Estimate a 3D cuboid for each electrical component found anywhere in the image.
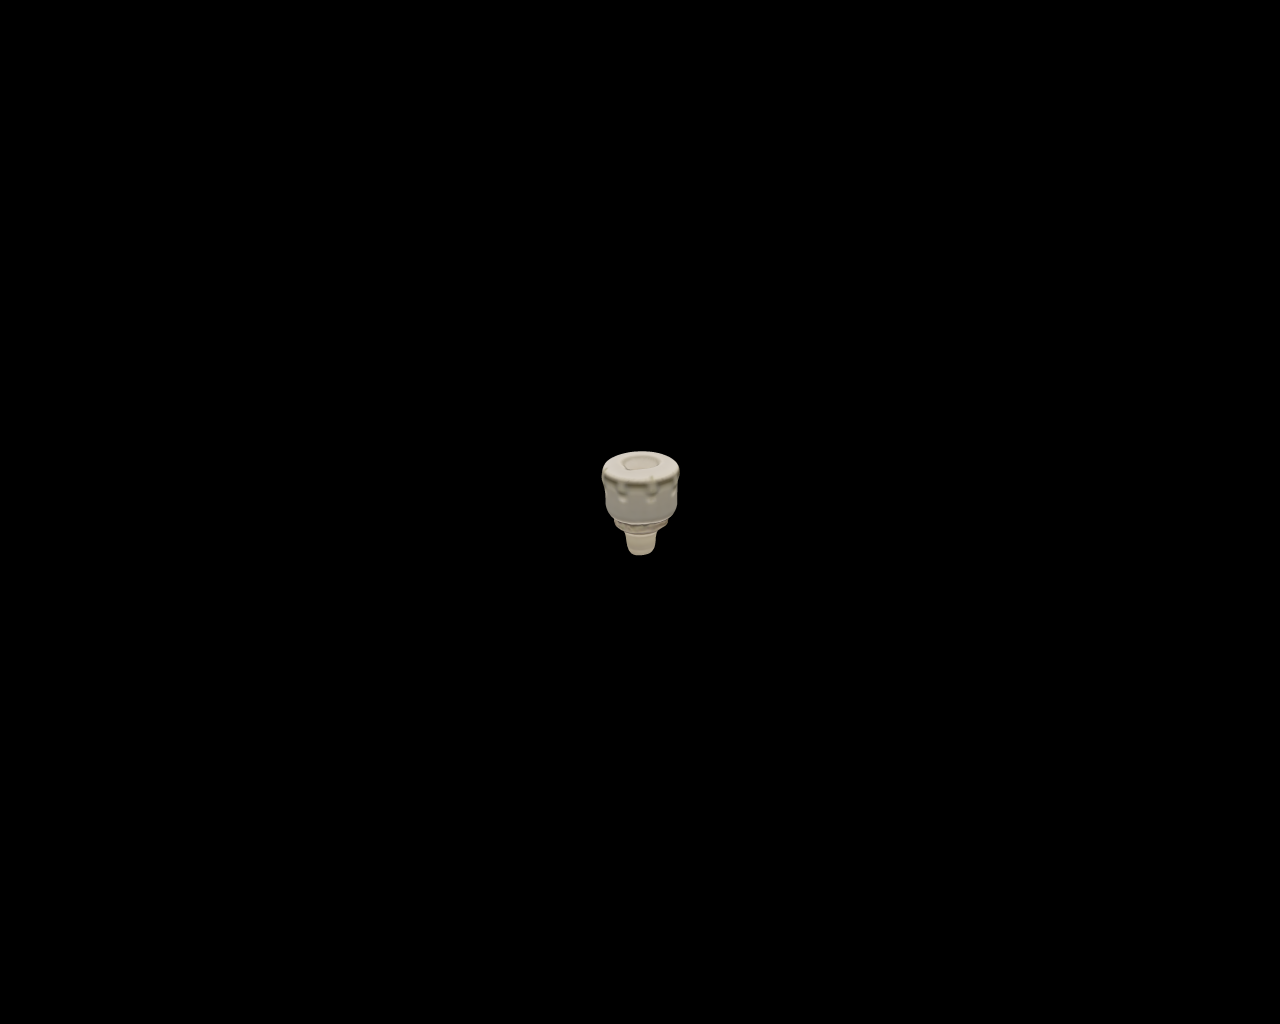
[{"bbox_3d":[0.001,-0.003,0.650,0.048,0.062,0.048,0,24,0],"label":"electrical component"}]
